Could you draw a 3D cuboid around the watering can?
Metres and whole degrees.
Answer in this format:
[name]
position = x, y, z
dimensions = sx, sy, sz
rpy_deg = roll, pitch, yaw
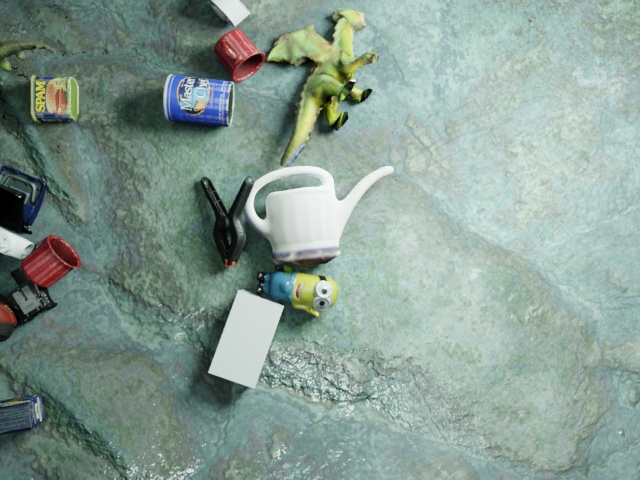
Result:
[watering can]
position = 0.004, -0.058, 1.152
dimensions = 0.348, 0.104, 0.225
rpy_deg = -6, 88, -3

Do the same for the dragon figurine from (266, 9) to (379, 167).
[dragon figurine]
position = -0.020, -0.383, 1.197
dimensions = 0.245, 0.120, 0.412
rpy_deg = 42, 82, 17
